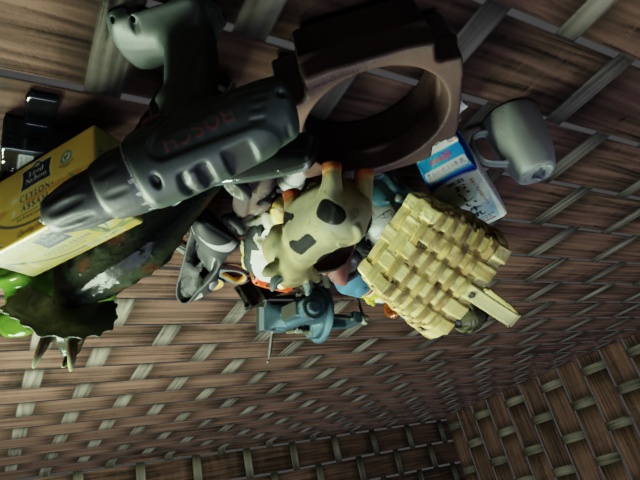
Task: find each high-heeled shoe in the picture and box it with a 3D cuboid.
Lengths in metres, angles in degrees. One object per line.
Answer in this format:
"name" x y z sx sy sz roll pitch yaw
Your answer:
"high-heeled shoe" -0.192 0.033 0.814 0.145 0.086 0.248 -45 170 -6

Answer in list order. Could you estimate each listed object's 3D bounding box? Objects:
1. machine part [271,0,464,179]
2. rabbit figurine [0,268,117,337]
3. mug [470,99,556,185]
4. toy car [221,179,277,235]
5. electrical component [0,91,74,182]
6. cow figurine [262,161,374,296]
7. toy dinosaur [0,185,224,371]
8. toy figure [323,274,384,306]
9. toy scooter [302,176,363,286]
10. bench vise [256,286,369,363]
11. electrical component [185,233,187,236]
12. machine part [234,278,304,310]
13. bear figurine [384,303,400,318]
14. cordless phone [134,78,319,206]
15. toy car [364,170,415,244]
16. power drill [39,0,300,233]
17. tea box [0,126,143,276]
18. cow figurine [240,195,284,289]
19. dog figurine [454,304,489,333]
"machine part" 0.055 -0.163 0.623 0.202 0.087 0.200 -14 151 4
"rabbit figurine" -0.386 0.089 0.841 0.170 0.121 0.159 -13 158 4
"mug" 0.275 -0.131 0.756 0.110 0.107 0.080 -13 150 -7
"toy car" -0.084 -0.065 0.699 0.053 0.089 0.202 34 159 1
"electrical component" -0.314 -0.106 0.600 0.075 0.048 0.119 6 147 -34
"cow figurine" -0.010 -0.006 0.678 0.085 0.127 0.195 12 156 -33
"toy dinosaur" -0.238 0.008 0.654 0.405 0.192 0.131 -37 127 21
"toy figure" 0.090 0.074 1.073 0.180 0.089 0.082 17 157 -30
"toy scooter" -0.002 -0.002 0.794 0.135 0.183 0.075 -26 -154 -34
"bench vise" -0.012 0.172 1.167 0.240 0.129 0.223 7 148 -27
"electrical component" -0.248 -0.009 0.805 0.102 0.045 0.078 -14 150 -1
"machine part" -0.093 0.096 1.047 0.139 0.084 0.039 -12 121 -24
"bear figurine" 0.165 0.038 0.949 0.196 0.120 0.131 -32 126 18
"cordless phone" -0.086 -0.113 0.561 0.184 0.147 0.088 -4 138 16
"toy car" 0.107 -0.036 0.859 0.109 0.103 0.161 -29 146 28
"power drill" -0.144 -0.123 0.481 0.232 0.207 0.085 -18 145 2
"tea box" -0.281 -0.038 0.585 0.170 0.098 0.068 -25 152 19
"cow figurine" -0.081 -0.006 0.834 0.098 0.068 0.167 17 132 15
"dog figurine" 0.233 0.083 1.037 0.172 0.190 0.121 2 148 -24
